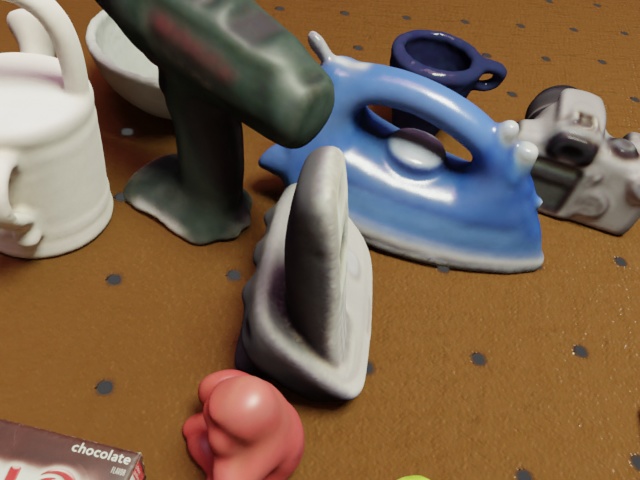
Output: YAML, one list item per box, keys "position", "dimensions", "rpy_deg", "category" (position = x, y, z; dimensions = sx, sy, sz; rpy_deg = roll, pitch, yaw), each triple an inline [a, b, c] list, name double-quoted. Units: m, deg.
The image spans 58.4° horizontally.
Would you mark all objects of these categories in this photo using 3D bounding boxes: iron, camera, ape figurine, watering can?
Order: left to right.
- position: [-0.208, -0.091, 0.393]
  dimensions: [0.101, 0.194, 0.172]
  rpy_deg: [-19, 55, -26]
  category: "watering can"
- position: [-0.044, 0.104, 0.320]
  dimensions: [0.076, 0.092, 0.078]
  rpy_deg: [11, 47, -2]
  category: "ape figurine"
- position: [0.086, -0.071, 0.473]
  dimensions: [0.258, 0.141, 0.119]
  rpy_deg: [22, 48, 8]
  category: "iron"
- position: [0.253, -0.097, 0.561]
  dimensions: [0.143, 0.101, 0.137]
  rpy_deg: [19, 47, 6]
  category: "camera"

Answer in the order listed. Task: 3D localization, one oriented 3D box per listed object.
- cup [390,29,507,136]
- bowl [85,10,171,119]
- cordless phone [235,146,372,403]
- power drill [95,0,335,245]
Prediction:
- position: [0.121, -0.150, 0.584]
  dimensions: [0.118, 0.095, 0.091]
  rpy_deg: [6, 47, -7]
  category: "cup"
- position: [-0.136, -0.168, 0.559]
  dimensions: [0.167, 0.075, 0.167]
  rpy_deg: [6, 47, -7]
  category: "bowl"
- position: [0.003, 0.001, 0.360]
  dimensions: [0.094, 0.185, 0.147]
  rpy_deg: [9, 47, -4]
  category: "cordless phone"
- position: [-0.101, -0.105, 0.418]
  dimensions: [0.229, 0.208, 0.076]
  rpy_deg: [30, 49, 15]
  category: "power drill"
